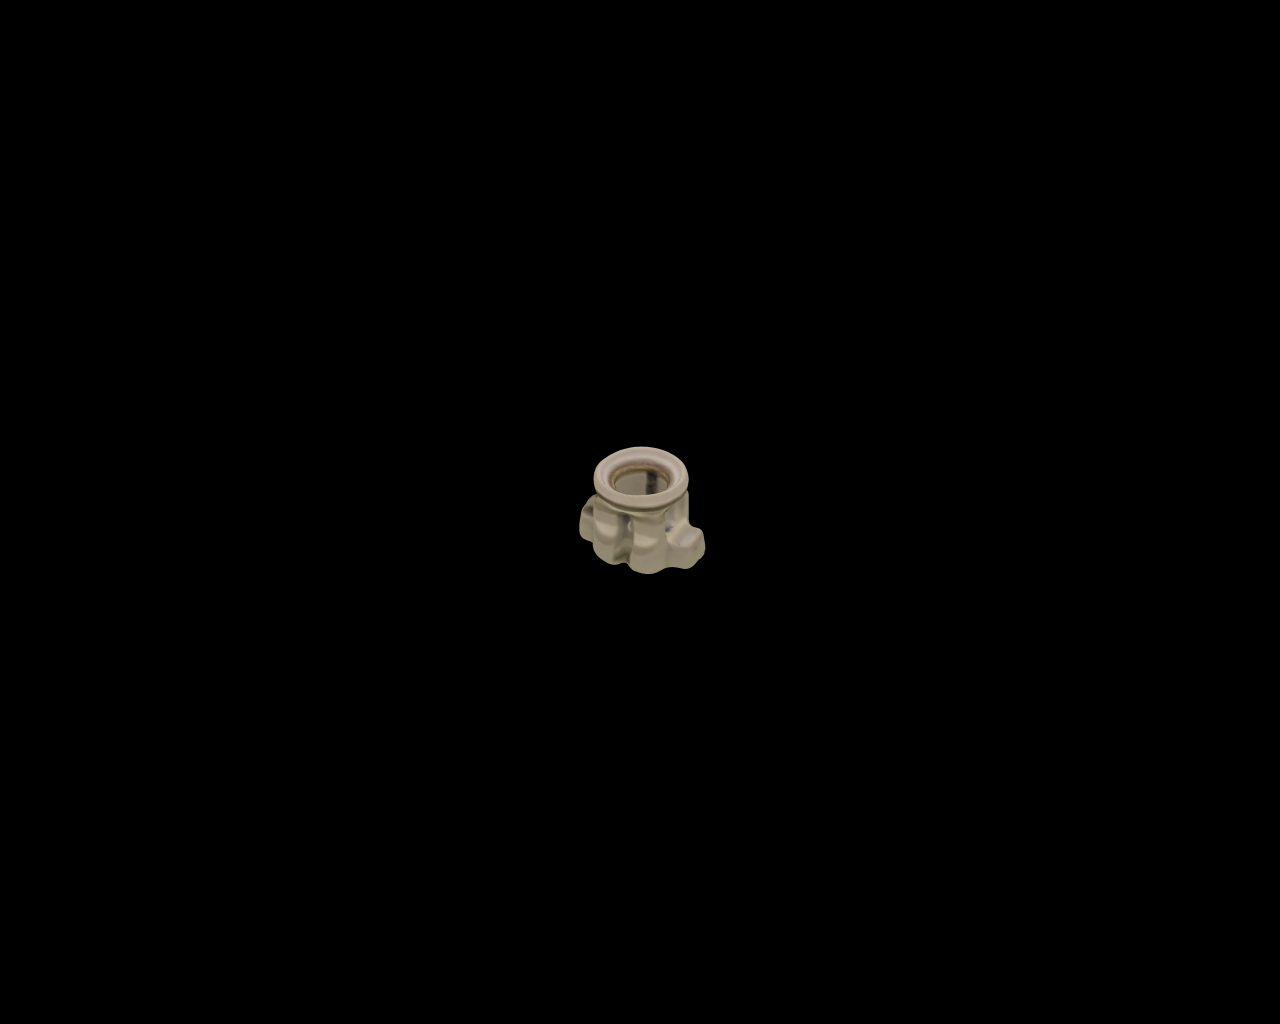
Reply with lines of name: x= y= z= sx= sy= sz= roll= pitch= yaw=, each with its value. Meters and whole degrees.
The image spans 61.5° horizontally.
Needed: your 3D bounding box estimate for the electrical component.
electrical component: x=0.001 y=-0.003 z=0.650 sx=0.078 sy=0.056 sz=0.058 roll=17 pitch=40 yaw=22
